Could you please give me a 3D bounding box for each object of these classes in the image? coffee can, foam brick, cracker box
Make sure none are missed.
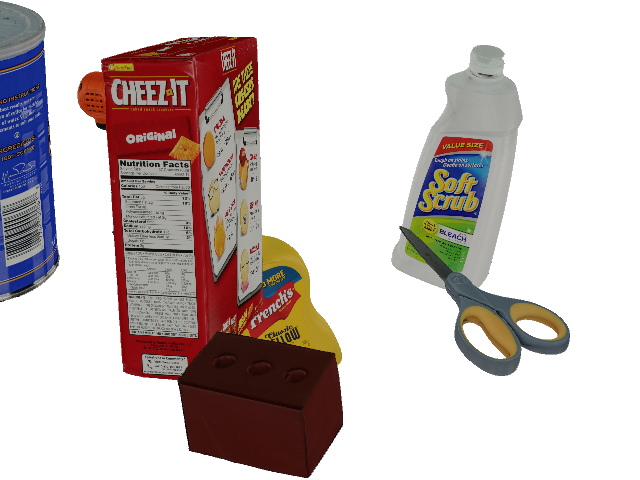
[{"bbox_3d":[-0.197,-0.049,0.575,0.103,0.140,0.103,3,27,-2],"label":"coffee can"},{"bbox_3d":[-0.033,0.092,0.604,0.078,0.051,0.053,8,31,20],"label":"foam brick"},{"bbox_3d":[-0.092,-0.030,0.753,0.072,0.214,0.164,1,15,10],"label":"cracker box"}]

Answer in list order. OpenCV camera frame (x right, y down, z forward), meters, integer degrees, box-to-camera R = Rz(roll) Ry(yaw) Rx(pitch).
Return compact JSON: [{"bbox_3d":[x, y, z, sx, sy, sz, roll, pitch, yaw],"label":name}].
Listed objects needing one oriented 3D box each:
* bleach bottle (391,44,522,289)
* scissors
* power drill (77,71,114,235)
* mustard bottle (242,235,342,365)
[{"bbox_3d":[0.134,-0.071,1.032,0.103,0.251,0.068,22,39,22],"label":"bleach bottle"},{"bbox_3d":[0.131,0.040,0.852,0.096,0.016,0.202,-1,32,-9],"label":"scissors"},{"bbox_3d":[-0.147,-0.076,1.067,0.185,0.188,0.057,10,31,20],"label":"power drill"},{"bbox_3d":[-0.053,0.054,0.999,0.096,0.191,0.058,-24,28,-5],"label":"mustard bottle"}]
